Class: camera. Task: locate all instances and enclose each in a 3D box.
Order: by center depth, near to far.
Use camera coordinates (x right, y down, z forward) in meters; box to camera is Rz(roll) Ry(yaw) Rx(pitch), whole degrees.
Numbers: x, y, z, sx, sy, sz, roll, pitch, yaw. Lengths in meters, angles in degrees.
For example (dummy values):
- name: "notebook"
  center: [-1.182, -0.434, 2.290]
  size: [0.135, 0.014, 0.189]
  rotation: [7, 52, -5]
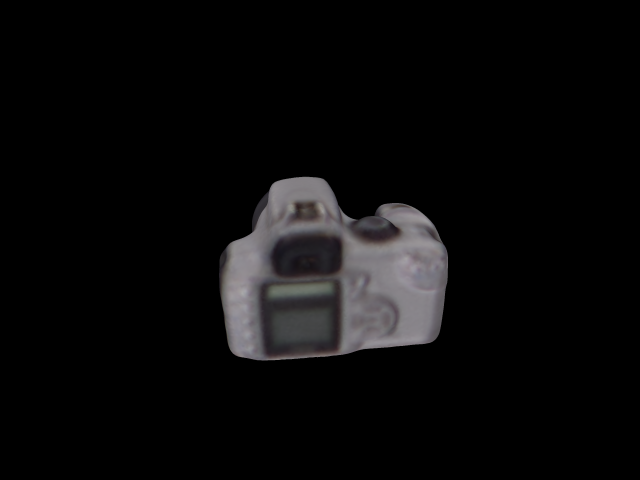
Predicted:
- name: "camera"
  center: [0.004, 0.001, 0.400]
  size: [0.143, 0.101, 0.136]
  rotation: [-4, 29, -6]
